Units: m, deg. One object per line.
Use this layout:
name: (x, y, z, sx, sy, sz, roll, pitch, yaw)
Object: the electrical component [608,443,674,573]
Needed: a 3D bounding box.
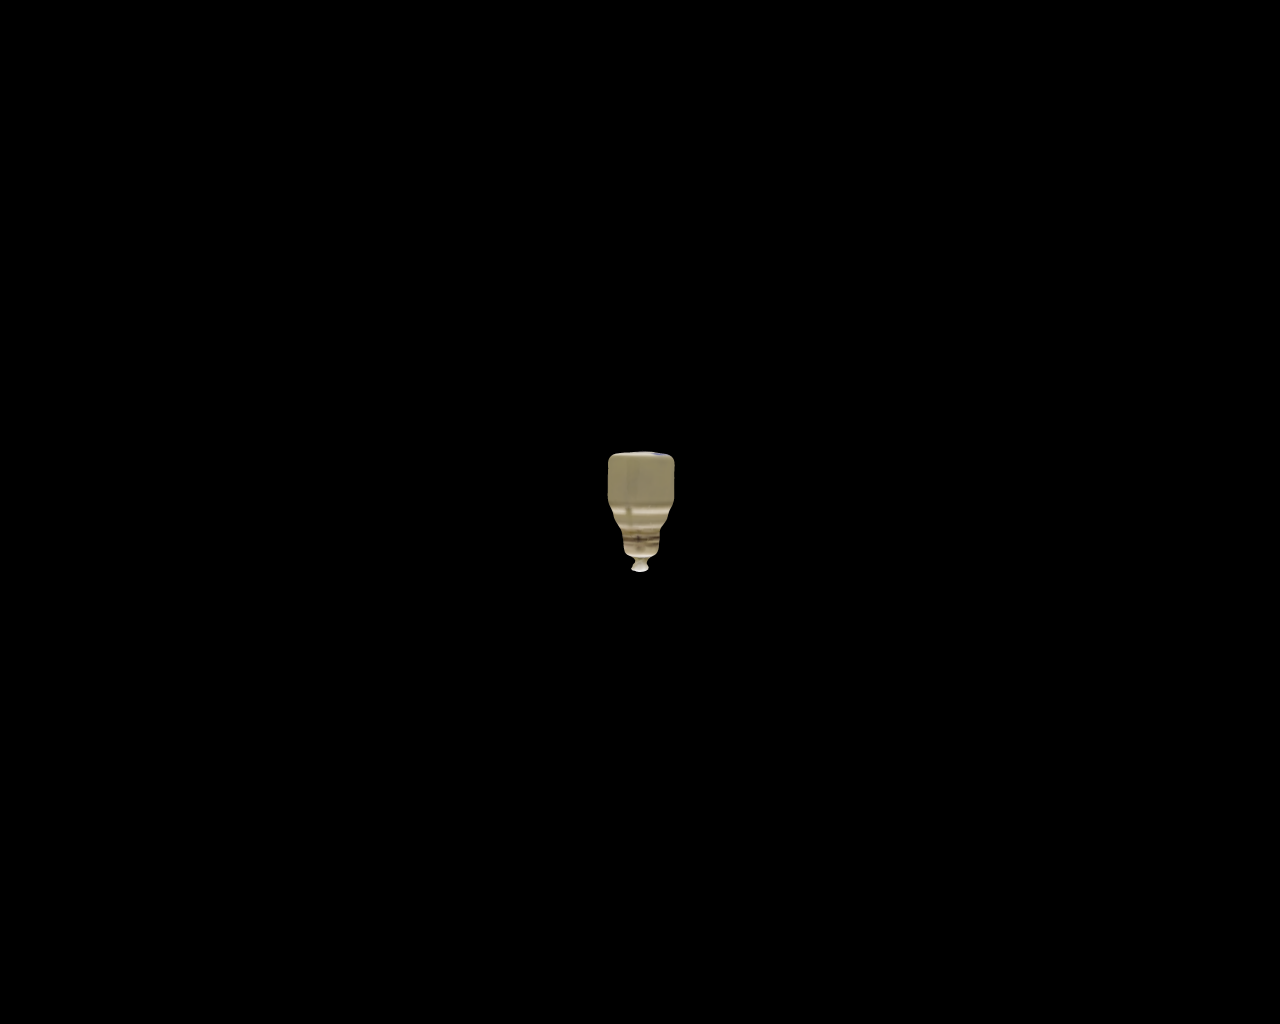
electrical component: (0.001, -0.003, 0.650, 0.040, 0.078, 0.040, 0, 2, 0)
